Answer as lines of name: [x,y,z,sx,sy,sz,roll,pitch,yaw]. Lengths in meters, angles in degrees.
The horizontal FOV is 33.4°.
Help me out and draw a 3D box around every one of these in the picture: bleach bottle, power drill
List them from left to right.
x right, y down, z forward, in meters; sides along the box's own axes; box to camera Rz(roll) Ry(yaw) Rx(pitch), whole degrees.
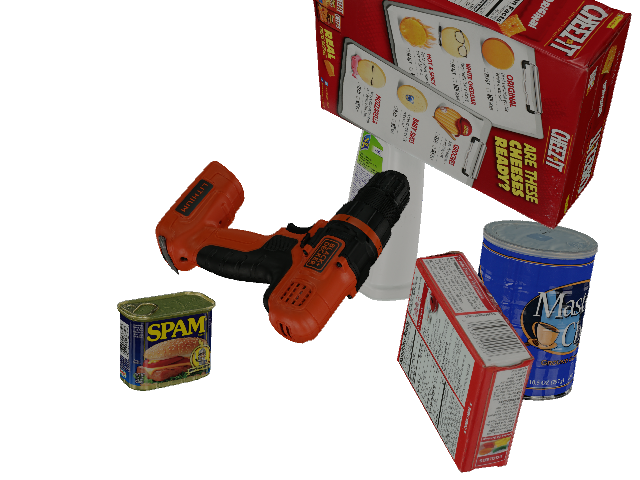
power drill: [-0.035,-0.011,0.929,0.188,0.184,0.057,18,-35,31]
bleach bottle: [0.076,-0.068,1.158,0.068,0.251,0.103,-4,23,-29]

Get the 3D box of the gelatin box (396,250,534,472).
gelatin box: [0.072,0.060,0.545,0.030,0.073,0.089,-7,37,-17]

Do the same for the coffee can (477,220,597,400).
coffee can: [0.192,0.062,0.983,0.103,0.140,0.103,6,16,-2]

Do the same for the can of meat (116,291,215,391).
can of meat: [-0.164,0.107,1.136,0.101,0.084,0.058,-8,19,-35]

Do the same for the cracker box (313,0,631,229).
cracker box: [0.098,-0.124,0.759,0.214,0.072,0.164,29,-29,23]
